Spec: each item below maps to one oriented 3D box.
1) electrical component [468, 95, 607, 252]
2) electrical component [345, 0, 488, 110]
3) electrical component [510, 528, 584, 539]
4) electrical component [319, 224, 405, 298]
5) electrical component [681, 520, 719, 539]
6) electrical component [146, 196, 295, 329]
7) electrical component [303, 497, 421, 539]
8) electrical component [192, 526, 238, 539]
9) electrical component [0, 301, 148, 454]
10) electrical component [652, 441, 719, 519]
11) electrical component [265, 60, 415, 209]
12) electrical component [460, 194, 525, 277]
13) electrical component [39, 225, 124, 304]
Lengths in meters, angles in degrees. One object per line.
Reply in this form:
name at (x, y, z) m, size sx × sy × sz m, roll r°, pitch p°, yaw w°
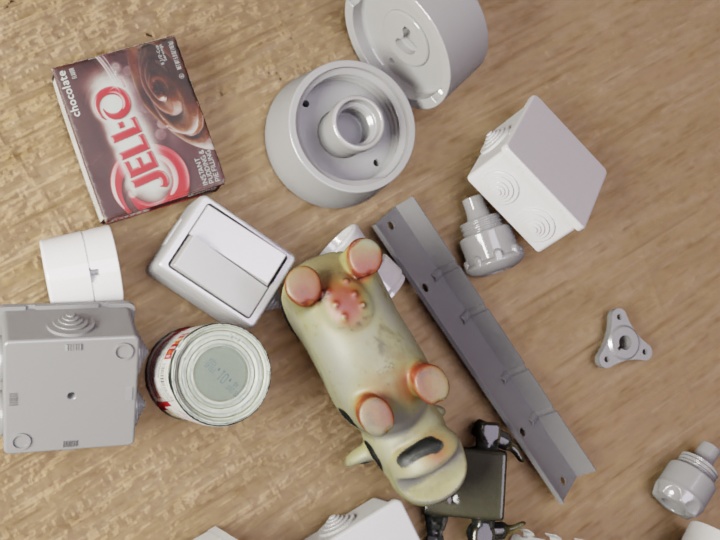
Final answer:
electrical component at (0.138, -0.074, 0.839) m, size 0.100 × 0.048 × 0.099 m, roll 45°, pitch 41°, yaw -10°
electrical component at (0.048, -0.182, 0.806) m, size 0.060 × 0.108 × 0.108 m, roll -39°, pitch 98°, yaw -25°
electrical component at (0.144, 0.233, 0.789) m, size 0.079 × 0.121 × 0.063 m, roll 33°, pitch 72°, yaw -14°
electrical component at (0.000, 0.000, 0.801) m, size 0.055 × 0.045 × 0.045 m, roll 44°, pitch 72°, yaw -11°
electrical component at (0.293, 0.256, 0.851) m, size 0.108 × 0.108 × 0.060 m, roll 40°, pitch 79°, yaw -12°
electrical component at (-0.092, 0.000, 0.759) m, size 0.096 × 0.061 × 0.061 m, roll 35°, pitch 74°, yaw -13°
electrical component at (0.003, 0.223, 0.778) m, size 0.100 × 0.048 × 0.099 m, roll -27°, pitch 94°, yaw -20°
electrical component at (-0.084, 0.259, 0.722) m, size 0.062 × 0.089 × 0.150 m, roll -26°, pitch 94°, yaw -20°
electrical component at (-0.191, 0.071, 0.704) m, size 0.100 × 0.048 × 0.099 m, roll -1°, pitch 115°, yaw -20°
electrical component at (0.273, 0.170, 0.884) m, size 0.043 × 0.043 × 0.062 m, roll 43°, pitch 72°, yaw -11°
electrical component at (-0.011, -0.103, 0.799) m, size 0.108 × 0.060 × 0.108 m, roll 2°, pitch 84°, yaw -20°
electrical component at (0.098, -0.028, 0.840) m, size 0.048 × 0.048 × 0.062 m, roll -16°, pitch 83°, yaw -20°
electrical component at (-0.189, 0.000, 0.729) m, size 0.047 × 0.055 × 0.055 m, roll -11°, pitch 88°, yaw -17°
